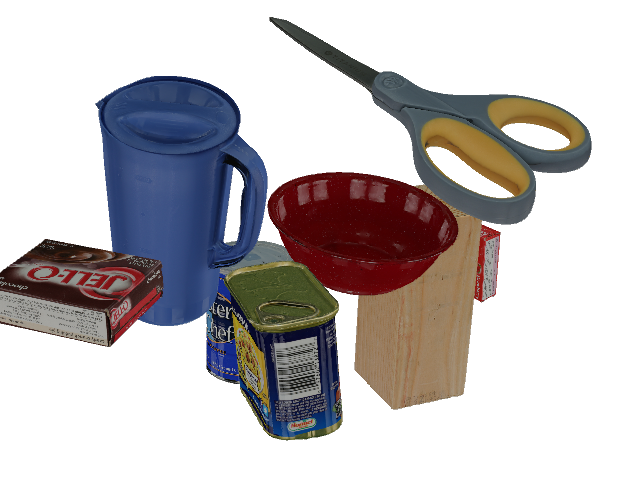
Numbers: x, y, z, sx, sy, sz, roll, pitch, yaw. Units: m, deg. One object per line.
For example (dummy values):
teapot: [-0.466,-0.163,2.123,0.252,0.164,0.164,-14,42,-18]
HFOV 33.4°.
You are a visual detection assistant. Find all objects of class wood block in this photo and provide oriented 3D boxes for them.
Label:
wood block: [0.098,0.056,1.093,0.090,0.206,0.091,-8,25,-23]

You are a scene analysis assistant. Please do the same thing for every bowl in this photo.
bowl: [0.033,0.000,0.906,0.162,0.055,0.162,6,28,-3]

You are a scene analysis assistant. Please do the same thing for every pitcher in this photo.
pitcher: [-0.143,-0.028,1.070,0.144,0.243,0.149,-7,42,-17]

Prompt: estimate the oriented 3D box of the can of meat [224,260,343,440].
can of meat: [-0.023,0.071,0.694,0.057,0.084,0.102,-10,21,-15]

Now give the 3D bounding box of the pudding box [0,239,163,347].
pudding box: [-0.195,0.040,0.851,0.114,0.039,0.090,8,25,18]

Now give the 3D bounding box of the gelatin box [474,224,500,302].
gelatin box: [0.179,0.020,1.293,0.030,0.089,0.073,-22,34,-33]

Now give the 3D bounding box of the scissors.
scissors: [0.057,-0.076,0.543,0.096,0.016,0.202,-16,44,-20]

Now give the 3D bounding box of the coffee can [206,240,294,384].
coffee can: [-0.083,0.082,1.244,0.103,0.140,0.103,2,20,-1]
